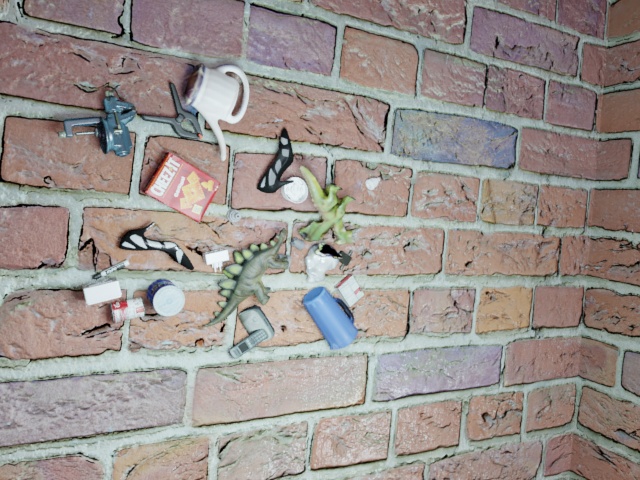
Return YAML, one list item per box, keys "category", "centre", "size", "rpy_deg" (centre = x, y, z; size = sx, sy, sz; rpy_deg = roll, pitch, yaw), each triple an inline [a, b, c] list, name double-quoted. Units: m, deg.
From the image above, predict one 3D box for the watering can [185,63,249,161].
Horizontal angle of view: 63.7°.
- category: "watering can"
  centre: [-0.370, -0.470, 1.806]
  size: [0.223, 0.103, 0.351]
  rpy_deg: [20, 77, -28]

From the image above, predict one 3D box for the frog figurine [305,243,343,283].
- category: "frog figurine"
  centre: [0.001, 0.096, 2.059]
  size: [0.137, 0.125, 0.156]
  rpy_deg: [1, 130, -36]

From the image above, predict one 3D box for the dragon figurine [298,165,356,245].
- category: "dragon figurine"
  centre: [0.006, -0.101, 2.015]
  size: [0.406, 0.123, 0.243]
  rpy_deg: [31, 86, -36]
